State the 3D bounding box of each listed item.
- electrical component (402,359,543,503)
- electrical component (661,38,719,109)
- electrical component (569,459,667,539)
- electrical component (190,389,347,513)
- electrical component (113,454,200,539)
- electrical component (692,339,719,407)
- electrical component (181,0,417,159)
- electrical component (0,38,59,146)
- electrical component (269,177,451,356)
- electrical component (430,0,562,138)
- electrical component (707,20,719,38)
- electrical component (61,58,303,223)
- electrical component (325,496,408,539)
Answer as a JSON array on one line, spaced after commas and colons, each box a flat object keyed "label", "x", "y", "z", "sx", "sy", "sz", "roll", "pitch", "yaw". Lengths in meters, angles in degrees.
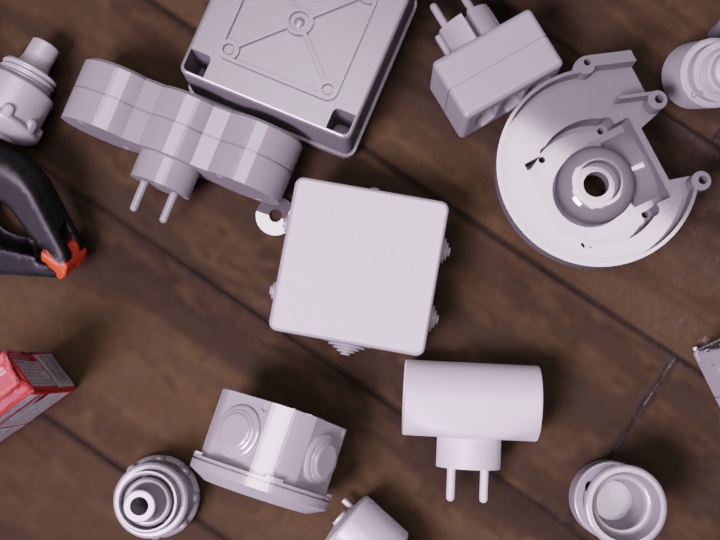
[{"label": "electrical component", "x": 0.063, "y": 0.093, "z": 0.615, "sx": 0.077, "sy": 0.044, "sz": 0.079, "roll": 3, "pitch": 84, "yaw": 1}, {"label": "electrical component", "x": 0.205, "y": -0.114, "z": 0.623, "sx": 0.040, "sy": 0.078, "sz": 0.040, "roll": -1, "pitch": 97, "yaw": -5}, {"label": "electrical component", "x": 0.143, "y": 0.130, "z": 0.604, "sx": 0.045, "sy": 0.055, "sz": 0.045, "roll": 0, "pitch": 84, "yaw": 1}, {"label": "electrical component", "x": -0.050, "y": 0.101, "z": 0.599, "sx": 0.080, "sy": 0.080, "sz": 0.051, "roll": 18, "pitch": 79, "yaw": 3}, {"label": "electrical component", "x": -0.118, "y": 0.129, "z": 0.605, "sx": 0.048, "sy": 0.062, "sz": 0.048, "roll": 0, "pitch": 84, "yaw": 0}, {"label": "electrical component", "x": 0.251, "y": 0.052, "z": 0.608, "sx": 0.096, "sy": 0.061, "sz": 0.061, "roll": -25, "pitch": 84, "yaw": -2}, {"label": "electrical component", "x": -0.034, "y": -0.137, "z": 0.636, "sx": 0.109, "sy": 0.056, "sz": 0.108, "roll": 23, "pitch": 84, "yaw": 3}, {"label": "electrical component", "x": -0.203, "y": -0.109, "z": 0.643, "sx": 0.048, "sy": 0.048, "sz": 0.062, "roll": 26, "pitch": 78, "yaw": 3}, {"label": "electrical component", "x": 0.000, "y": 0.000, "z": 0.624, "sx": 0.100, "sy": 0.048, "sz": 0.099, "roll": 10, "pitch": 84, "yaw": 2}, {"label": "electrical component", "x": 0.070, "y": -0.131, "z": 0.640, "sx": 0.066, "sy": 0.047, "sz": 0.076, "roll": -30, "pitch": 83, "yaw": -3}, {"label": "electrical component", "x": 0.255, "y": -0.123, "z": 0.631, "sx": 0.050, "sy": 0.055, "sz": 0.089, "roll": -30, "pitch": 84, "yaw": -2}, {"label": "electrical component", "x": -0.111, "y": -0.065, "z": 0.631, "sx": 0.138, "sy": 0.052, "sz": 0.073, "roll": 21, "pitch": 85, "yaw": 3}, {"label": "electrical component", "x": 0.014, "y": 0.164, "z": 0.610, "sx": 0.078, "sy": 0.040, "sz": 0.040, "roll": 42, "pitch": 86, "yaw": 5}]
